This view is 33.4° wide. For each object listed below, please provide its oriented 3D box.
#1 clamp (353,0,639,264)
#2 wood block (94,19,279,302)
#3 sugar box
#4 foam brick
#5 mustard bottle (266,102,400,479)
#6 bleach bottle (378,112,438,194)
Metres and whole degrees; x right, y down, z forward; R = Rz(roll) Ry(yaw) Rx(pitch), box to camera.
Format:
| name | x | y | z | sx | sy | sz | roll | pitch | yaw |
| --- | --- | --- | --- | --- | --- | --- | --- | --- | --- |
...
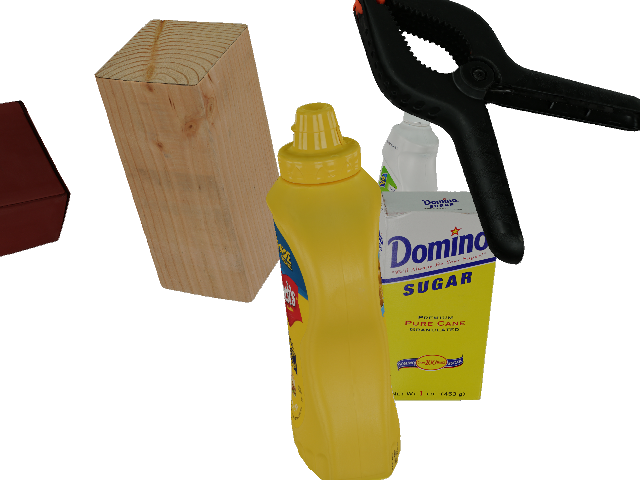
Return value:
| name | x | y | z | sx | sy | sz | roll | pitch | yaw |
| --- | --- | --- | --- | --- | --- | --- | --- | --- | --- |
| clamp | 0.098 | -0.091 | 0.701 | 0.210 | 0.164 | 0.036 | 37 | -29 | 6 |
| wood block | -0.095 | -0.061 | 0.852 | 0.090 | 0.206 | 0.090 | 8 | 42 | 23 |
| sugar box | 0.092 | 0.048 | 0.872 | 0.093 | 0.176 | 0.048 | -1 | 28 | -3 |
| foam brick | -0.194 | -0.037 | 0.651 | 0.051 | 0.078 | 0.053 | -17 | -28 | -32 |
| mustard bottle | 0.006 | 0.023 | 0.553 | 0.058 | 0.192 | 0.096 | -7 | 22 | -5 |
| bleach bottle | 0.098 | -0.030 | 1.229 | 0.068 | 0.251 | 0.103 | -1 | 21 | -24 |
